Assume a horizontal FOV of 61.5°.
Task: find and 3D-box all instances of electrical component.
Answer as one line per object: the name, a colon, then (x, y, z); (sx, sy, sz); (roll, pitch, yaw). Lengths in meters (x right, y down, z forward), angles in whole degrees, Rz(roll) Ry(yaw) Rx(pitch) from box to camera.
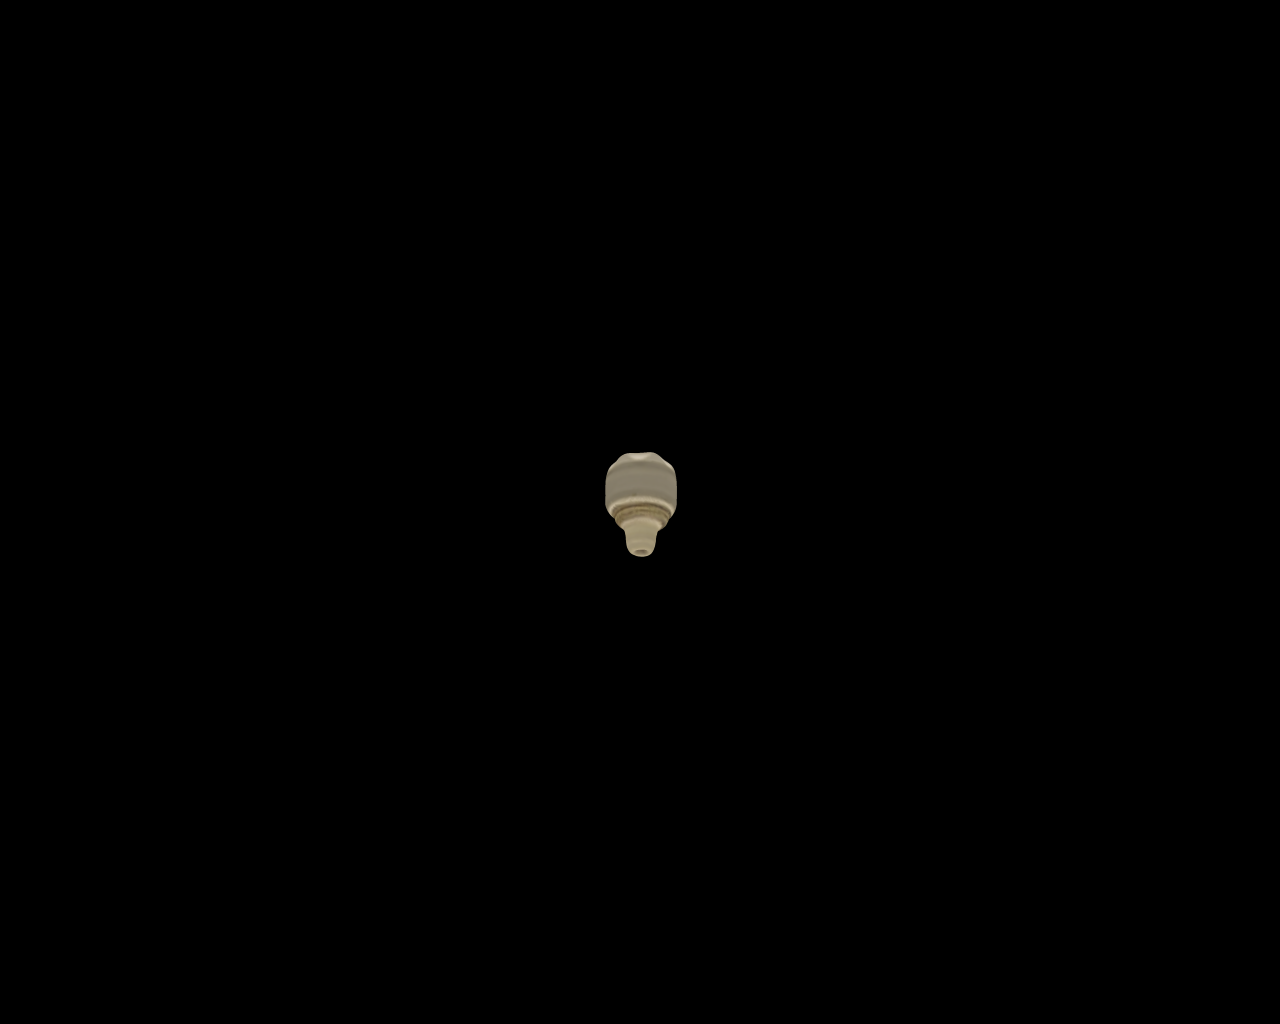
electrical component: (0.001, -0.003, 0.650); (0.043, 0.062, 0.043); (0, -26, 0)
